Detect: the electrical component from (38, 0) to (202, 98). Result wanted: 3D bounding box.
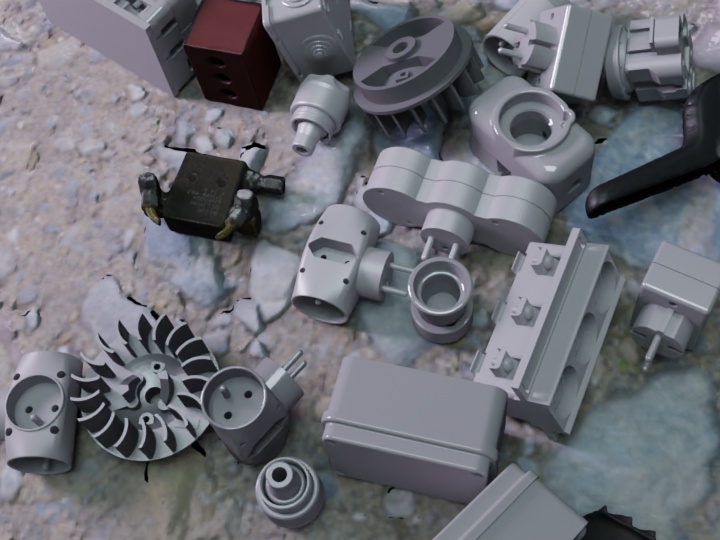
[{"bbox_3d":[-0.199,-0.222,0.888,0.150,0.089,0.061,32,71,20],"label":"electrical component"}]

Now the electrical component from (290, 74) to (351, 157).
[{"bbox_3d":[-0.035,-0.119,0.843,0.043,0.043,0.062,15,67,14],"label":"electrical component"}]

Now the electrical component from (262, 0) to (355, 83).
[{"bbox_3d":[-0.040,-0.209,0.859,0.048,0.099,0.099,-12,62,14],"label":"electrical component"}]

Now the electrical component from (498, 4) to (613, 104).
[{"bbox_3d":[0.141,-0.167,0.814,0.077,0.047,0.065,10,93,-18],"label":"electrical component"}]

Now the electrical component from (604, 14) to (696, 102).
[{"bbox_3d":[0.220,-0.160,0.820,0.057,0.078,0.058,-2,67,26],"label":"electrical component"}]

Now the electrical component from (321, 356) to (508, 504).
[{"bbox_3d":[0.036,0.106,0.701,0.113,0.078,0.057,11,62,12],"label":"electrical component"}]

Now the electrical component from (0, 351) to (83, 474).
[{"bbox_3d":[-0.238,0.101,0.754,0.079,0.044,0.077,-4,63,6],"label":"electrical component"}]

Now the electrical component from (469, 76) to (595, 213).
[{"bbox_3d":[0.127,-0.096,0.804,0.054,0.059,0.095,-38,65,-13],"label":"electrical component"}]

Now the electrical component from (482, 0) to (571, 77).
[{"bbox_3d":[0.140,-0.197,0.862,0.043,0.043,0.081,36,72,21],"label":"electrical component"}]

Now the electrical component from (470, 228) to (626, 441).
[{"bbox_3d":[0.127,0.042,0.730,0.063,0.078,0.121,9,62,35],"label":"electrical component"}]

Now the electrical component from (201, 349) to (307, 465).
[{"bbox_3d":[-0.065,0.086,0.723,0.043,0.077,0.079,37,72,22],"label":"electrical component"}]

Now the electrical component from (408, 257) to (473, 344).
[{"bbox_3d":[0.057,0.023,0.754,0.045,0.055,0.045,-3,63,5],"label":"electrical component"}]

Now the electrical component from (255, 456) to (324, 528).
[{"bbox_3d":[-0.047,0.142,0.701,0.043,0.062,0.043,-3,63,5],"label":"electrical component"}]

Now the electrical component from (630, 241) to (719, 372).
[{"bbox_3d":[0.208,0.033,0.725,0.047,0.065,0.076,25,69,18],"label":"electrical component"}]

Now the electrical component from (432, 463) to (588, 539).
[{"bbox_3d":[0.074,0.178,0.641,0.057,0.078,0.113,40,46,19],"label":"electrical component"}]

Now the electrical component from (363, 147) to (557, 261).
[{"bbox_3d":[0.067,-0.036,0.784,0.138,0.052,0.073,16,66,14],"label":"electrical component"}]

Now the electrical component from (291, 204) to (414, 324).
[{"bbox_3d":[0.000,0.000,0.779,0.079,0.043,0.077,14,66,13],"label":"electrical component"}]
